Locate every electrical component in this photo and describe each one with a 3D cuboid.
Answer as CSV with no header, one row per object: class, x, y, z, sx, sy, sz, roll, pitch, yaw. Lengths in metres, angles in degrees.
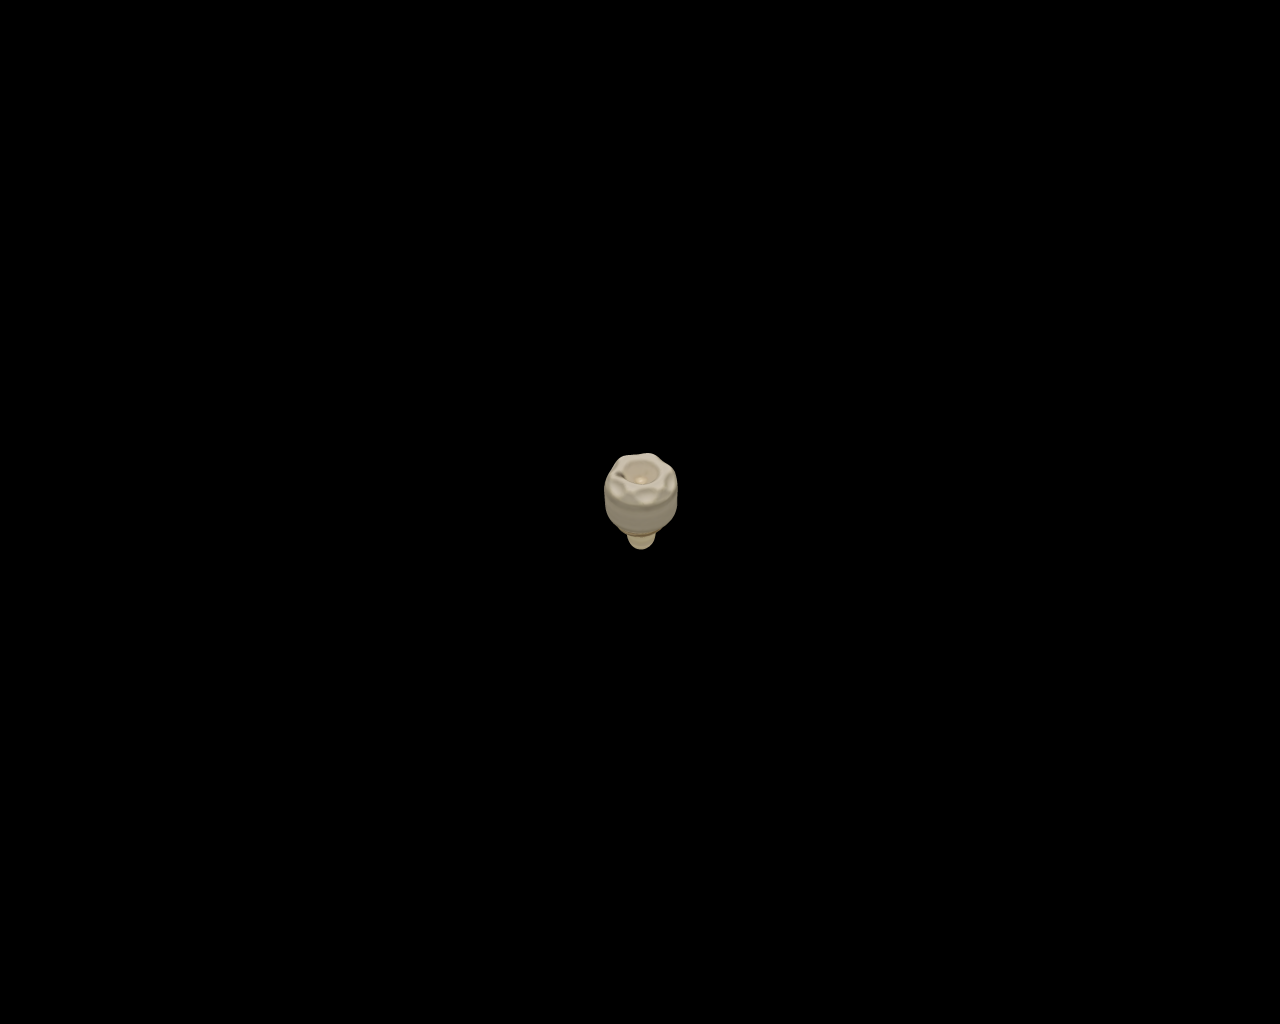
electrical component,0.001,-0.003,0.650,0.043,0.062,0.043,0,44,0
